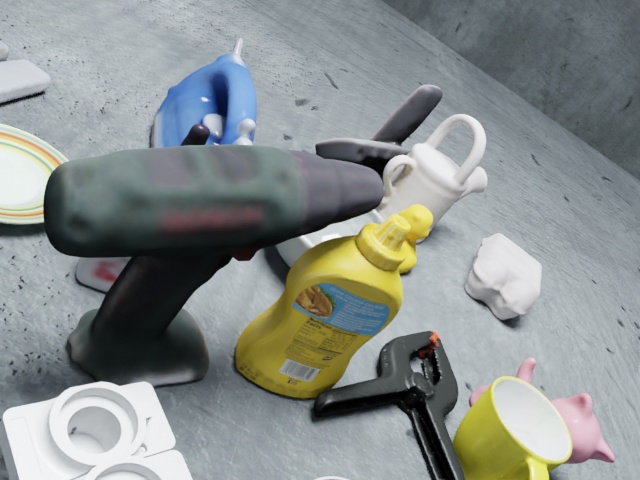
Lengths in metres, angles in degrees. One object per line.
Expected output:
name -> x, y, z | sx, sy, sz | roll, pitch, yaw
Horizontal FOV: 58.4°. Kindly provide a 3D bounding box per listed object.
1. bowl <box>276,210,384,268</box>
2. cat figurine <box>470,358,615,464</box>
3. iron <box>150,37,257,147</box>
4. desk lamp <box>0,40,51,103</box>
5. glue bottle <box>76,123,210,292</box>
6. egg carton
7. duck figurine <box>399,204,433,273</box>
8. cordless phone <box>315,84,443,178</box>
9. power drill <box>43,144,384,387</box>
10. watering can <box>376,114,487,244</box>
bowl -> 0.006, 0.002, 0.654 | 0.168, 0.074, 0.167 | 26, 32, -17
cat figurine -> 0.236, 0.185, 0.597 | 0.067, 0.117, 0.127 | 13, 38, -34
iron -> -0.106, -0.115, 0.634 | 0.119, 0.141, 0.258 | 17, 36, -30
desk lamp -> -0.318, -0.226, 0.496 | 0.118, 0.213, 0.203 | 36, 30, -1
glue bottle -> -0.129, -0.022, 0.452 | 0.078, 0.173, 0.037 | 18, 35, -28
egg carton -> 0.278, 0.054, 0.867 | 0.107, 0.069, 0.150 | 38, 30, 3
duck figurine -> 0.113, -0.009, 0.768 | 0.077, 0.086, 0.105 | 43, 31, 11
cordless phone -> 0.093, -0.169, 0.868 | 0.148, 0.185, 0.094 | -6, 50, -49
power drill -> -0.084, 0.015, 0.411 | 0.230, 0.208, 0.075 | 3, 44, -44
watering can -> 0.172, -0.097, 0.842 | 0.173, 0.194, 0.100 | -10, 54, -51
